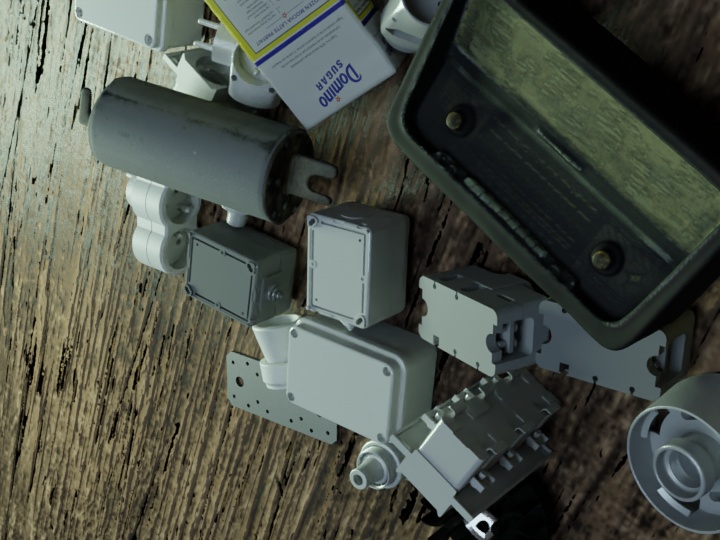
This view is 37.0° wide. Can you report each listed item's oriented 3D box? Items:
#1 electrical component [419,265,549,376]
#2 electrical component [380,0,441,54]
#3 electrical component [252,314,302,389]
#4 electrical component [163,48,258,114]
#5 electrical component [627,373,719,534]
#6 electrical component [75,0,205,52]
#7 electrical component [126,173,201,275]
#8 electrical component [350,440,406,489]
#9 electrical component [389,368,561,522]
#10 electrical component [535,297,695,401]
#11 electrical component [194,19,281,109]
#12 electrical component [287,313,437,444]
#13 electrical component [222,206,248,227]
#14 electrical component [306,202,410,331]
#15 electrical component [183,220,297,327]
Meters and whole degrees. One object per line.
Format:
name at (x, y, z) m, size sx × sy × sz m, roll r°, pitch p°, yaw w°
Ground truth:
electrical component at (0.091, 0.034, 0.770) m, size 0.089 × 0.056 × 0.050 m, roll 27°, pitch 123°, yaw 53°
electrical component at (0.058, -0.171, 0.735) m, size 0.079 × 0.077 × 0.043 m, roll 19°, pitch 86°, yaw -8°
electrical component at (-0.066, 0.071, 0.932) m, size 0.045 × 0.045 × 0.055 m, roll -1°, pitch 105°, yaw 39°
electrical component at (-0.132, -0.148, 0.912) m, size 0.081 × 0.042 × 0.063 m, roll 49°, pitch 130°, yaw 16°
electrical component at (0.230, 0.122, 0.711) m, size 0.099 × 0.064 × 0.099 m, roll 29°, pitch 130°, yaw 43°
electrical component at (-0.185, -0.252, 0.909) m, size 0.109 × 0.056 × 0.108 m, roll 26°, pitch 120°, yaw 30°
electrical component at (-0.187, -0.069, 0.977) m, size 0.074 × 0.052 × 0.138 m, roll 19°, pitch 117°, yaw 34°
electrical component at (0.017, 0.159, 0.882) m, size 0.048 × 0.062 × 0.048 m, roll 14°, pitch 114°, yaw 35°
electrical component at (0.089, 0.118, 0.770) m, size 0.079 × 0.121 × 0.063 m, roll 45°, pitch 125°, yaw 18°
electrical component at (0.172, 0.045, 0.720) m, size 0.089 × 0.056 × 0.050 m, roll 15°, pitch 114°, yaw 35°
electrical component at (-0.093, -0.178, 0.856) m, size 0.079 × 0.044 × 0.077 m, roll 18°, pitch 120°, yaw 1°
electrical component at (-0.001, 0.084, 0.874) m, size 0.113 × 0.057 × 0.078 m, roll 20°, pitch 117°, yaw 33°
electrical component at (-0.100, -0.066, 0.912) m, size 0.048 × 0.048 × 0.062 m, roll 35°, pitch 129°, yaw 25°
electrical component at (0.000, 0.000, 0.842) m, size 0.062 × 0.061 × 0.096 m, roll 17°, pitch 114°, yaw 35°
electrical component at (-0.096, 0.003, 0.921) m, size 0.096 × 0.061 × 0.061 m, roll 25°, pitch 119°, yaw 31°
